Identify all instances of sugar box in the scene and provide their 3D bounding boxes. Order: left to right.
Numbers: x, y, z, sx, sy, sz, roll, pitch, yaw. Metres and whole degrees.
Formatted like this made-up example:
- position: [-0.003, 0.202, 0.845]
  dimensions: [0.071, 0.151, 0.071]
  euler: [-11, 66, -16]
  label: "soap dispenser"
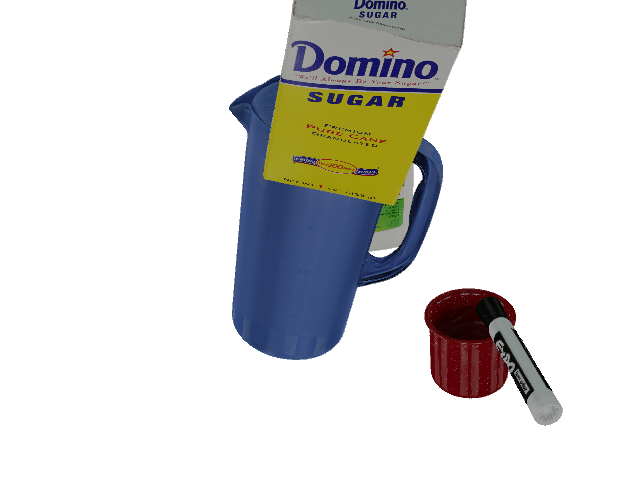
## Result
- position: [0.020, -0.086, 0.636]
  dimensions: [0.093, 0.048, 0.176]
  euler: [11, -25, -2]
  label: "sugar box"

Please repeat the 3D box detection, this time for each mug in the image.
- position: [0.161, 0.103, 1.118]
  dimensions: [0.093, 0.081, 0.117]
  euler: [15, 38, 27]
  label: "mug"

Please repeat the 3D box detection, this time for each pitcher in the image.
- position: [-0.001, -0.013, 0.941]
  dimensions: [0.144, 0.243, 0.149]
  euler: [-14, 42, -31]
  label: "pitcher"

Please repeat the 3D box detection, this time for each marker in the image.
- position: [0.131, 0.077, 0.720]
  dimensions: [0.020, 0.020, 0.121]
  euler: [0, 33, -14]
  label: "marker"

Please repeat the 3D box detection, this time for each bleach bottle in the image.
- position: [0.051, -0.113, 1.167]
  dimensions: [0.102, 0.251, 0.068]
  euler: [-7, 25, -9]
  label: "bleach bottle"
